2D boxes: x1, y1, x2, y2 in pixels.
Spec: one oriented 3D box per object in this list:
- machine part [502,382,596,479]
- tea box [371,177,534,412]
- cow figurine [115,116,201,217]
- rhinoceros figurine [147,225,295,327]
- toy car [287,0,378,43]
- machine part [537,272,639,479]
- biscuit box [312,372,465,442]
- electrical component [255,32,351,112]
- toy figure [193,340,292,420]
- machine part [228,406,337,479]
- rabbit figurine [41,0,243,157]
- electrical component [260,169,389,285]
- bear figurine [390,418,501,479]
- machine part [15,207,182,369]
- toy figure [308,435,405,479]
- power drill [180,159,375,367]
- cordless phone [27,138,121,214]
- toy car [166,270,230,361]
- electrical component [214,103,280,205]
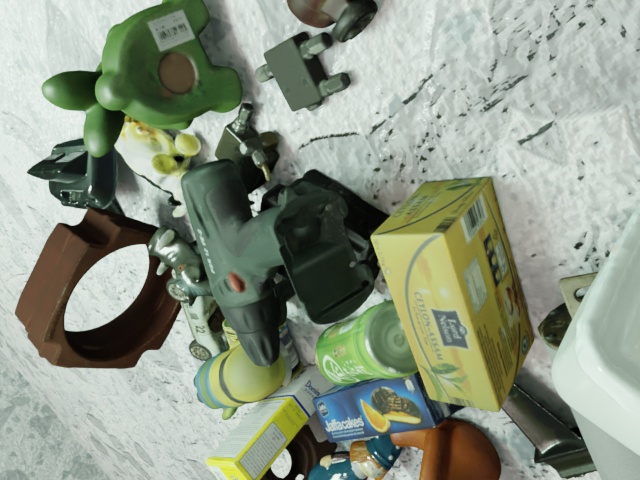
[{"bbox_3d":[0.211,0.174,0.513,0.139,0.039,0.084,45,146,1],"label":"machine part"},{"bbox_3d":[0.116,0.044,0.448,0.068,0.098,0.169,0,119,42],"label":"tea box"},{"bbox_3d":[-0.180,-0.084,0.640,0.167,0.068,0.098,48,147,6],"label":"cow figurine"},{"bbox_3d":[-0.119,0.044,0.655,0.190,0.112,0.073,33,142,6],"label":"rhinoceros figurine"},{"bbox_3d":[0.035,-0.216,0.346,0.089,0.053,0.202,53,142,-1],"label":"toy car"},{"bbox_3d":[0.237,0.130,0.420,0.079,0.079,0.243,-11,114,47],"label":"machine part"},{"bbox_3d":[0.072,0.187,0.622,0.202,0.059,0.063,-36,74,51],"label":"biscuit box"},{"bbox_3d":[-0.018,-0.145,0.475,0.094,0.021,0.063,-7,116,45],"label":"electrical component"},{"bbox_3d":[-0.105,0.175,0.678,0.180,0.089,0.082,-30,101,44],"label":"toy figure"},{"bbox_3d":[-0.054,0.321,0.779,0.179,0.179,0.056,51,139,-4],"label":"machine part"},{"bbox_3d":[-0.181,-0.152,0.541,0.170,0.159,0.121,13,141,55],"label":"rabbit figurine"},{"bbox_3d":[-0.001,-0.002,0.550,0.134,0.058,0.114,31,136,20],"label":"electrical component"},{"bbox_3d":[0.113,0.289,0.574,0.120,0.196,0.132,52,142,-9],"label":"bear figurine"},{"bbox_3d":[-0.284,0.068,0.732,0.087,0.201,0.201,29,93,33],"label":"machine part"},{"bbox_3d":[0.051,0.304,0.725,0.064,0.058,0.154,25,129,-39],"label":"toy figure"},{"bbox_3d":[-0.043,0.029,0.507,0.207,0.086,0.231,0,112,60],"label":"power drill"},{"bbox_3d":[-0.325,-0.059,0.803,0.147,0.089,0.184,5,136,40],"label":"cordless phone"},{"bbox_3d":[-0.160,0.095,0.760,0.056,0.073,0.201,6,127,19],"label":"toy car"},{"bbox_3d":[-0.078,-0.083,0.564,0.078,0.045,0.102,47,141,0],"label":"electrical component"}]
